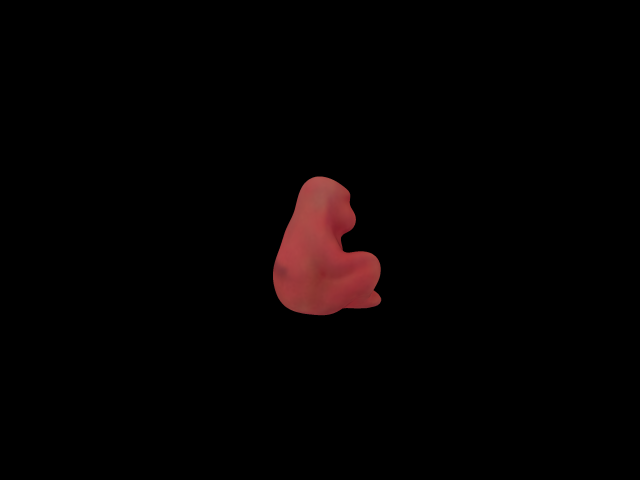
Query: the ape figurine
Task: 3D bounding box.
[{"bbox_3d":[0.004,0.001,0.400,0.076,0.092,0.077,-6,19,-16],"label":"ape figurine"}]
